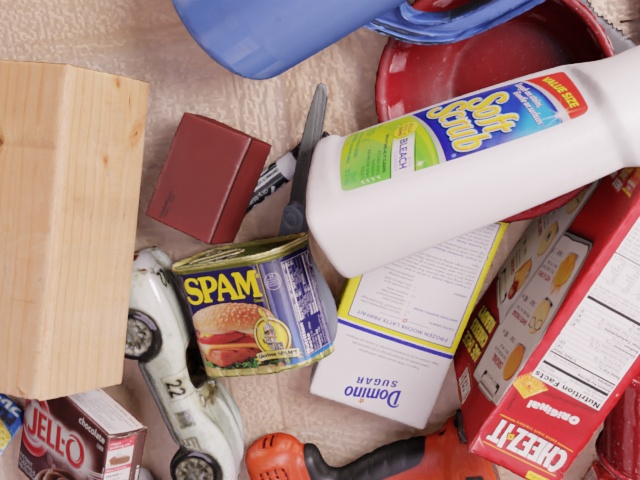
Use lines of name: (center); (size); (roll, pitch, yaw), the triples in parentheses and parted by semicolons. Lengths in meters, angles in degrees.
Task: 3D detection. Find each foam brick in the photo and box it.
foam brick: (-0.076, -0.042, 0.731); (0.053, 0.051, 0.078); (25, 98, 13)

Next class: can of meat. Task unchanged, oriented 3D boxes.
can of meat: (-0.045, 0.046, 0.737); (0.102, 0.057, 0.084); (-9, 100, 38)

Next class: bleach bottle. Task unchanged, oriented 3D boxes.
bleach bottle: (0.115, -0.059, 0.635); (0.251, 0.102, 0.068); (-21, 123, 22)

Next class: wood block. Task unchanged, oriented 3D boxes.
wood block: (-0.181, -0.009, 0.698); (0.091, 0.090, 0.206); (8, 94, 24)

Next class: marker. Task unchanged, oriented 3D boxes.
marker: (-0.041, -0.038, 0.760); (0.121, 0.020, 0.020); (-36, 104, 13)

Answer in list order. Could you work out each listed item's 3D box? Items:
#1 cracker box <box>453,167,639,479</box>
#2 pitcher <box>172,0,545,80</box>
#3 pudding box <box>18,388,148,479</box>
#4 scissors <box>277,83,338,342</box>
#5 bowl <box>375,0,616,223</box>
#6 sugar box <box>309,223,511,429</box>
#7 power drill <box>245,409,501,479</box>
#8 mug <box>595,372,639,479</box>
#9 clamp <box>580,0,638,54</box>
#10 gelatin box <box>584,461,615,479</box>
cracker box: (0.173, 0.033, 0.699); (0.072, 0.164, 0.214); (28, 108, -5)
pitcher: (0.033, -0.186, 0.622); (0.243, 0.144, 0.149); (-28, 74, 34)
pudding box: (-0.178, 0.154, 0.791); (0.114, 0.039, 0.090); (27, 115, 38)
scissors: (-0.005, 0.001, 0.740); (0.096, 0.016, 0.202); (40, 123, 20)
bowl: (0.120, -0.095, 0.699); (0.162, 0.055, 0.162); (8, 109, 23)
sugar box: (0.062, 0.042, 0.770); (0.093, 0.048, 0.176); (19, 112, -3)
power drill: (0.051, 0.219, 0.825); (0.188, 0.057, 0.184); (-16, 108, 8)
mug: (0.227, 0.106, 0.724); (0.093, 0.117, 0.081); (-18, 118, -19)
clamp: (0.163, -0.194, 0.688); (0.165, 0.036, 0.210); (-22, 107, 10)
gelatin box: (0.229, 0.225, 0.834); (0.073, 0.030, 0.089); (22, 107, -5)
